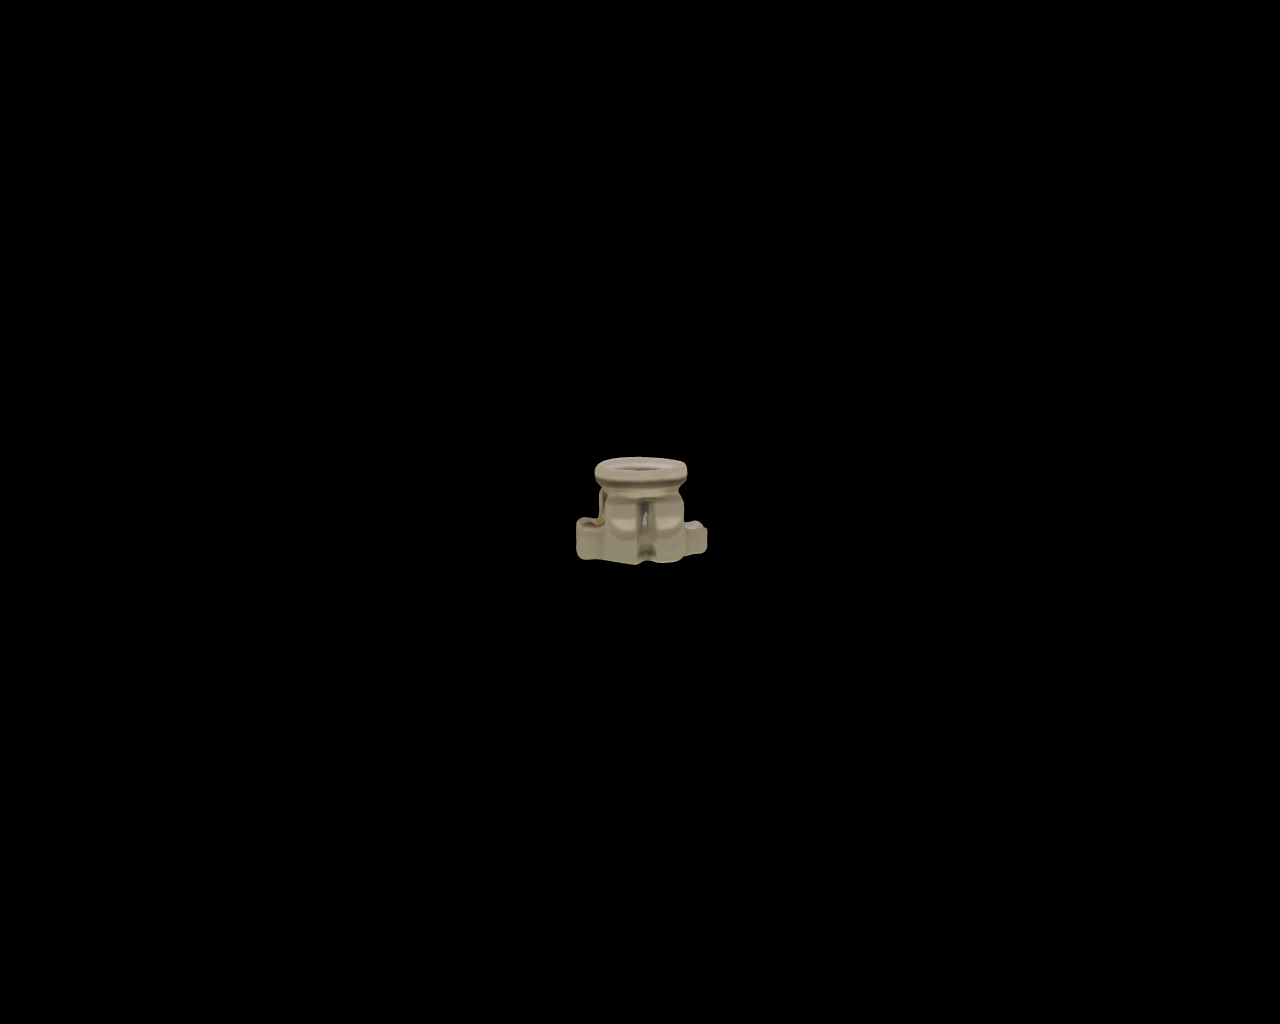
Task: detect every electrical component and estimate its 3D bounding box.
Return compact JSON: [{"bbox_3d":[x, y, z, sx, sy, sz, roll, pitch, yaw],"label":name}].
[{"bbox_3d":[0.001,-0.003,0.650,0.078,0.057,0.058,-1,12,-7],"label":"electrical component"}]
